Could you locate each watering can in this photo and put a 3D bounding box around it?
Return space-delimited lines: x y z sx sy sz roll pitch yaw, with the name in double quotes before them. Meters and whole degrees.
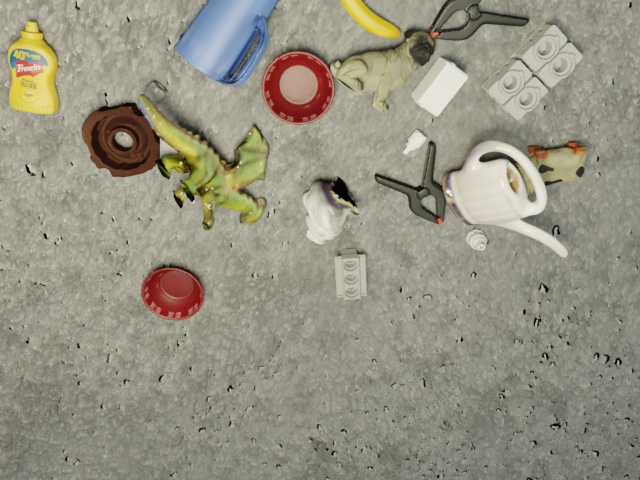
"watering can" 0.428 -0.078 1.212 0.223 0.106 0.343 -11 121 45

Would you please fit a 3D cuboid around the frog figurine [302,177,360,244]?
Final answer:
"frog figurine" 0.004 -0.063 1.255 0.157 0.123 0.138 -45 75 27

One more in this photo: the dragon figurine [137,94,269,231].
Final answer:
"dragon figurine" -0.230 -0.181 1.180 0.246 0.123 0.401 -35 129 -26
